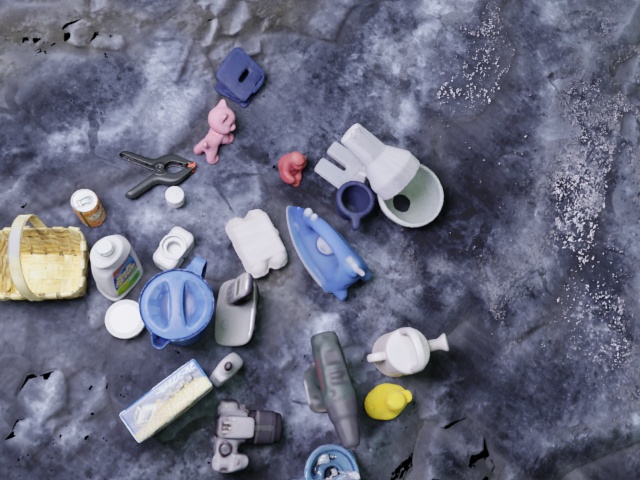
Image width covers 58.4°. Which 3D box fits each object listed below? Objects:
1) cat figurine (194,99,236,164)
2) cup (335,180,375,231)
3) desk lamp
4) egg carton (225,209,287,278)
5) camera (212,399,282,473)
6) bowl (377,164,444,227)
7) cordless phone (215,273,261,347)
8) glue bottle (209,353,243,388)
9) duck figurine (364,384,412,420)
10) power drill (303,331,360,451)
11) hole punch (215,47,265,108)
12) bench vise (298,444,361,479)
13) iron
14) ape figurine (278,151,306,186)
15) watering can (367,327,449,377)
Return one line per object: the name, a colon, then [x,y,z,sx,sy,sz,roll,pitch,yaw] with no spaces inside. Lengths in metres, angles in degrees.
cat figurine: [-0.240,-0.257,1.332,0.067,0.117,0.128,30,71,-1]
cup: [0.075,-0.070,1.353,0.092,0.095,0.118,1,74,-10]
desk lamp: [0.106,-0.173,1.325,0.203,0.213,0.118,34,71,0]
egg carton: [-0.142,0.007,1.302,0.107,0.069,0.150,-27,81,-17]
camera: [-0.148,0.402,1.172,0.137,0.100,0.143,5,74,-10]
bowl: [0.211,-0.103,1.399,0.167,0.074,0.167,3,74,-10]
cordless phone: [-0.170,0.144,1.196,0.094,0.185,0.147,3,74,-10]
glue bottle: [-0.189,0.262,1.165,0.037,0.173,0.078,43,71,3]
duck figurine: [0.152,0.354,1.252,0.105,0.086,0.077,-15,78,-14]
power drill: [0.023,0.307,1.176,0.076,0.208,0.229,-11,77,-13]
hole punch: [-0.191,-0.397,1.395,0.101,0.091,0.109,30,71,-1]
bench vise: [0.006,0.494,1.113,0.121,0.219,0.208,38,71,2]
iron: [0.012,0.005,1.294,0.119,0.141,0.258,-37,84,-18]
ape figurine: [-0.061,-0.179,1.358,0.078,0.092,0.076,-39,84,-18]
watering can: [0.191,0.236,1.236,0.173,0.194,0.101,-31,82,-17]
